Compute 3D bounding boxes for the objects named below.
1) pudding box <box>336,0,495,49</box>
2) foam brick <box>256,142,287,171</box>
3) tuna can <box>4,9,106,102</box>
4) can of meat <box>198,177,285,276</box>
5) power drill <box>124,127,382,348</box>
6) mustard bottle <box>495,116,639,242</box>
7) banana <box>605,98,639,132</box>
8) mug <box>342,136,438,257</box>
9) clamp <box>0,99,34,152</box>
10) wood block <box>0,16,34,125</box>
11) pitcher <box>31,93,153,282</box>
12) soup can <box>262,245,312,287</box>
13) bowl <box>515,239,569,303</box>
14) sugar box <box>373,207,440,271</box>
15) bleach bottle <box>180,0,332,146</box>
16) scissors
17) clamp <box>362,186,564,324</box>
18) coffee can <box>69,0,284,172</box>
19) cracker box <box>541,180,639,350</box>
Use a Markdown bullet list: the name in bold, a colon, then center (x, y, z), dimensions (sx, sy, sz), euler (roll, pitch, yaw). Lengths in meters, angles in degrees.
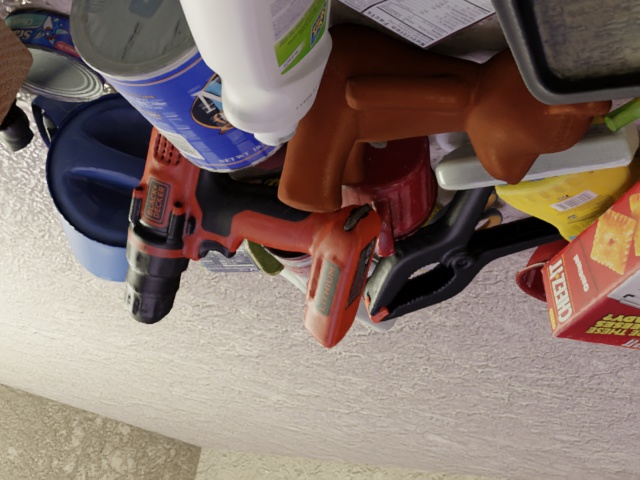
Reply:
- **pudding box**: center (0.061, -0.155, 0.595), dimensions (0.089, 0.039, 0.114), euler (21, 161, -28)
- **foam brick**: center (-0.035, -0.092, 0.821), dimensions (0.051, 0.053, 0.078), euler (22, 160, -29)
- **tuna can**: center (-0.202, -0.139, 0.808), dimensions (0.086, 0.033, 0.086), euler (10, 162, 3)
- **can of meat**: center (-0.062, -0.014, 0.998), dimensions (0.084, 0.102, 0.057), euler (-2, 132, 42)
- **power drill**: center (-0.059, 0.011, 0.802), dimensions (0.188, 0.185, 0.057), euler (22, -151, 13)
- **mustard bottle**: center (0.226, -0.031, 0.838), dimensions (0.096, 0.058, 0.191), euler (-25, 143, 35)
- **banana**: center (0.248, -0.106, 0.599), dimensions (0.037, 0.069, 0.198), euler (52, 150, -3)
- **mug**: center (0.045, -0.045, 0.825), dimensions (0.093, 0.117, 0.081), euler (-3, 156, 6)
- **clamp**: center (-0.273, -0.122, 0.862), dimensions (0.120, 0.039, 0.172), euler (59, 166, -4)
- **wood block**: center (-0.319, -0.135, 0.738), dimensions (0.206, 0.090, 0.090), euler (17, 162, 20)
- **pitcher**: center (-0.186, -0.041, 0.975), dimensions (0.145, 0.149, 0.243), euler (-1, 168, -13)
- **soup can**: center (-0.006, 0.001, 0.922), dimensions (0.069, 0.068, 0.102), euler (4, 161, 20)
- **bowl**: center (0.264, 0.022, 0.985), dimensions (0.162, 0.055, 0.162), euler (10, 162, 3)
- **sugar box**: center (0.058, -0.021, 0.999), dimensions (0.094, 0.048, 0.176), euler (-2, 155, 39)
- **bleach bottle**: center (-0.033, -0.128, 0.554), dimensions (0.068, 0.102, 0.251), euler (31, 154, 17)
- **scissors**: center (0.088, 0.019, 0.971), dimensions (0.202, 0.016, 0.096), euler (-42, 150, 22)
- **clamp**: center (0.127, 0.007, 0.920), dimensions (0.164, 0.036, 0.210), euler (22, 126, -39)
- **coffee can**: center (-0.081, -0.118, 0.688), dimensions (0.103, 0.103, 0.140), euler (4, 161, 21)
- **cracker box**: center (0.291, 0.007, 0.786), dimensions (0.164, 0.072, 0.214), euler (10, 146, -21)
